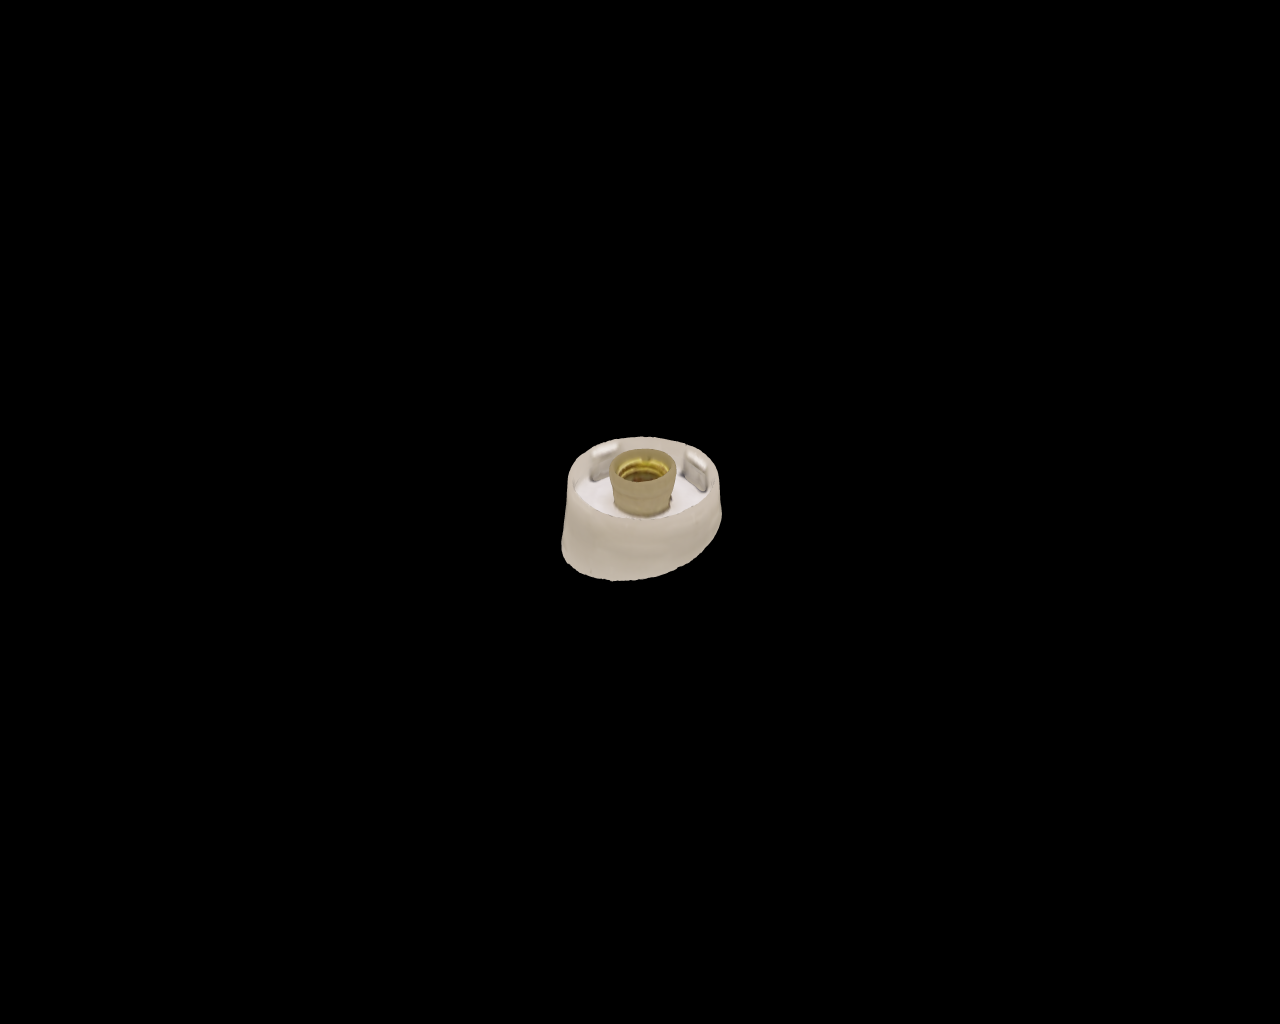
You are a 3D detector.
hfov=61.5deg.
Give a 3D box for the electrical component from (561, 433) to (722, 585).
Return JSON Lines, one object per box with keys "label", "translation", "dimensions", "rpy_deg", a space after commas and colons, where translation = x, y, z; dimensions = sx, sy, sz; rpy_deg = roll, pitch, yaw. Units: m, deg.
{"label": "electrical component", "translation": [0.001, -0.003, 0.650], "dimensions": [0.099, 0.064, 0.099], "rpy_deg": [0, 36, 0]}
